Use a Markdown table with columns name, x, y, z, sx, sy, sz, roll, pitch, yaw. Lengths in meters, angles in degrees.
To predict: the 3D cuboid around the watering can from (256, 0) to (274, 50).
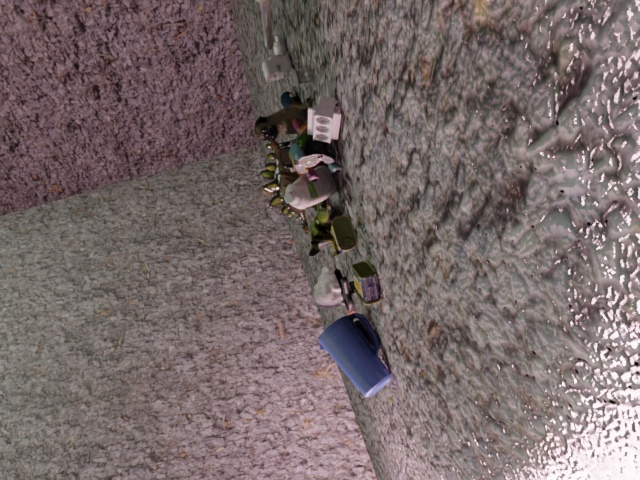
| name | x | y | z | sx | sy | sz | roll | pitch | yaw |
| --- | --- | --- | --- | --- | --- | --- | --- | --- | --- |
| watering can | -0.172 | -0.742 | 1.496 | 0.226 | 0.104 | 0.344 | -136 | 32 | -75 |

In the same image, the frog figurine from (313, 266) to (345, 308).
| name | x | y | z | sx | sy | sz | roll | pitch | yaw |
| --- | --- | --- | --- | --- | --- | --- | --- | --- | --- |
| frog figurine | 0.034 | 0.189 | 2.083 | 0.137 | 0.123 | 0.158 | 0 | 100 | 48 |

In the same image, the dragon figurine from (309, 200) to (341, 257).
| name | x | y | z | sx | sy | sz | roll | pitch | yaw |
| --- | --- | --- | --- | --- | --- | --- | --- | --- | --- |
| dragon figurine | 0.005 | -0.088 | 1.752 | 0.401 | 0.122 | 0.248 | 102 | 160 | -57 |
